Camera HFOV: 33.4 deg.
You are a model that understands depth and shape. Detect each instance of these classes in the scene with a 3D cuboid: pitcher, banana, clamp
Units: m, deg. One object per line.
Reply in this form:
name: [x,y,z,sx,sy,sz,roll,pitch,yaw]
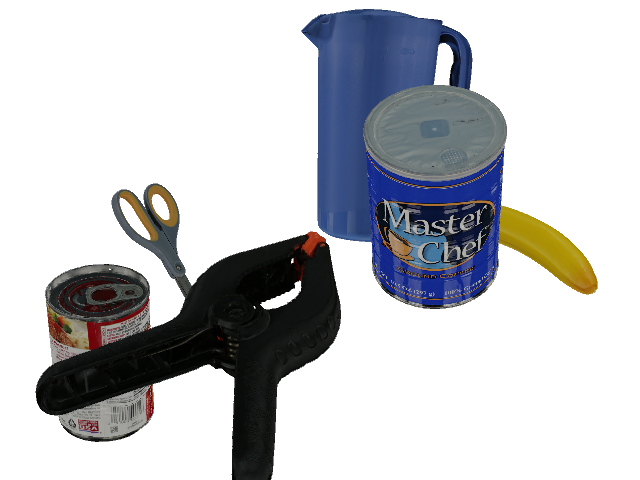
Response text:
pitcher: [0.067,-0.125,1.155,0.149,0.243,0.144,9,13,29]
banana: [0.183,-0.001,1.041,0.198,0.069,0.037,18,-29,26]
clamp: [-0.035,0.054,0.513,0.120,0.039,0.171,31,48,25]

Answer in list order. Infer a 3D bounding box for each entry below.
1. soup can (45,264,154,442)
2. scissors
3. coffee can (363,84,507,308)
soup can: [-0.148,0.077,0.724,0.068,0.102,0.068,2,29,-1]
scissors: [-0.160,0.016,1.216,0.016,0.201,0.096,-28,17,37]
coffee can: [0.087,-0.032,0.813,0.103,0.140,0.103,-3,45,3]
